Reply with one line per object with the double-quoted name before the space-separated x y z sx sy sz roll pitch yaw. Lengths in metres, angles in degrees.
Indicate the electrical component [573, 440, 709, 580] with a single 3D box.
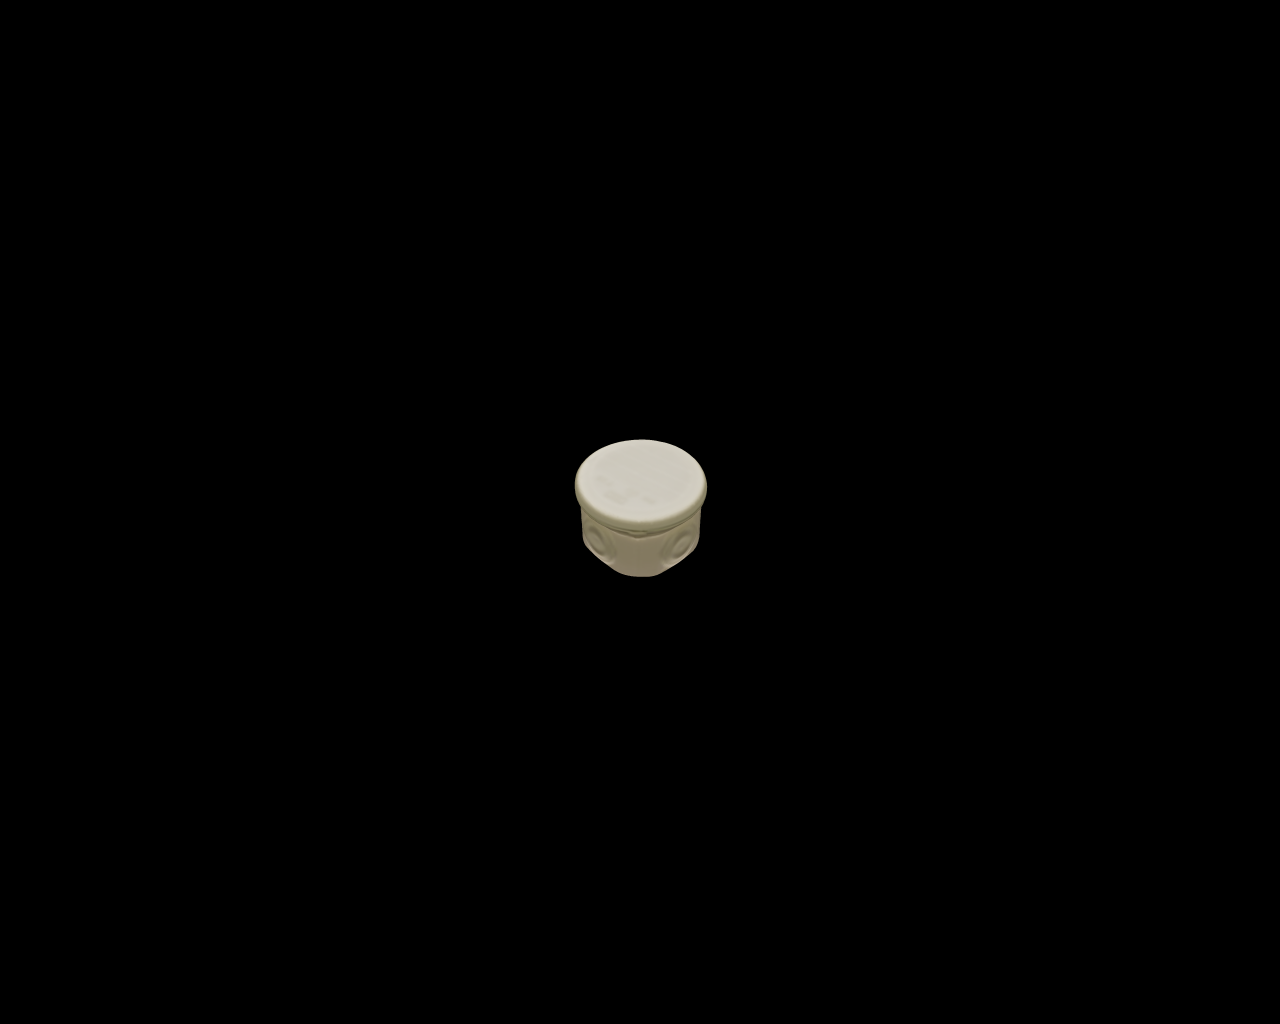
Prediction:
"electrical component" 0.001 -0.003 0.650 0.080 0.050 0.080 0 42 0
